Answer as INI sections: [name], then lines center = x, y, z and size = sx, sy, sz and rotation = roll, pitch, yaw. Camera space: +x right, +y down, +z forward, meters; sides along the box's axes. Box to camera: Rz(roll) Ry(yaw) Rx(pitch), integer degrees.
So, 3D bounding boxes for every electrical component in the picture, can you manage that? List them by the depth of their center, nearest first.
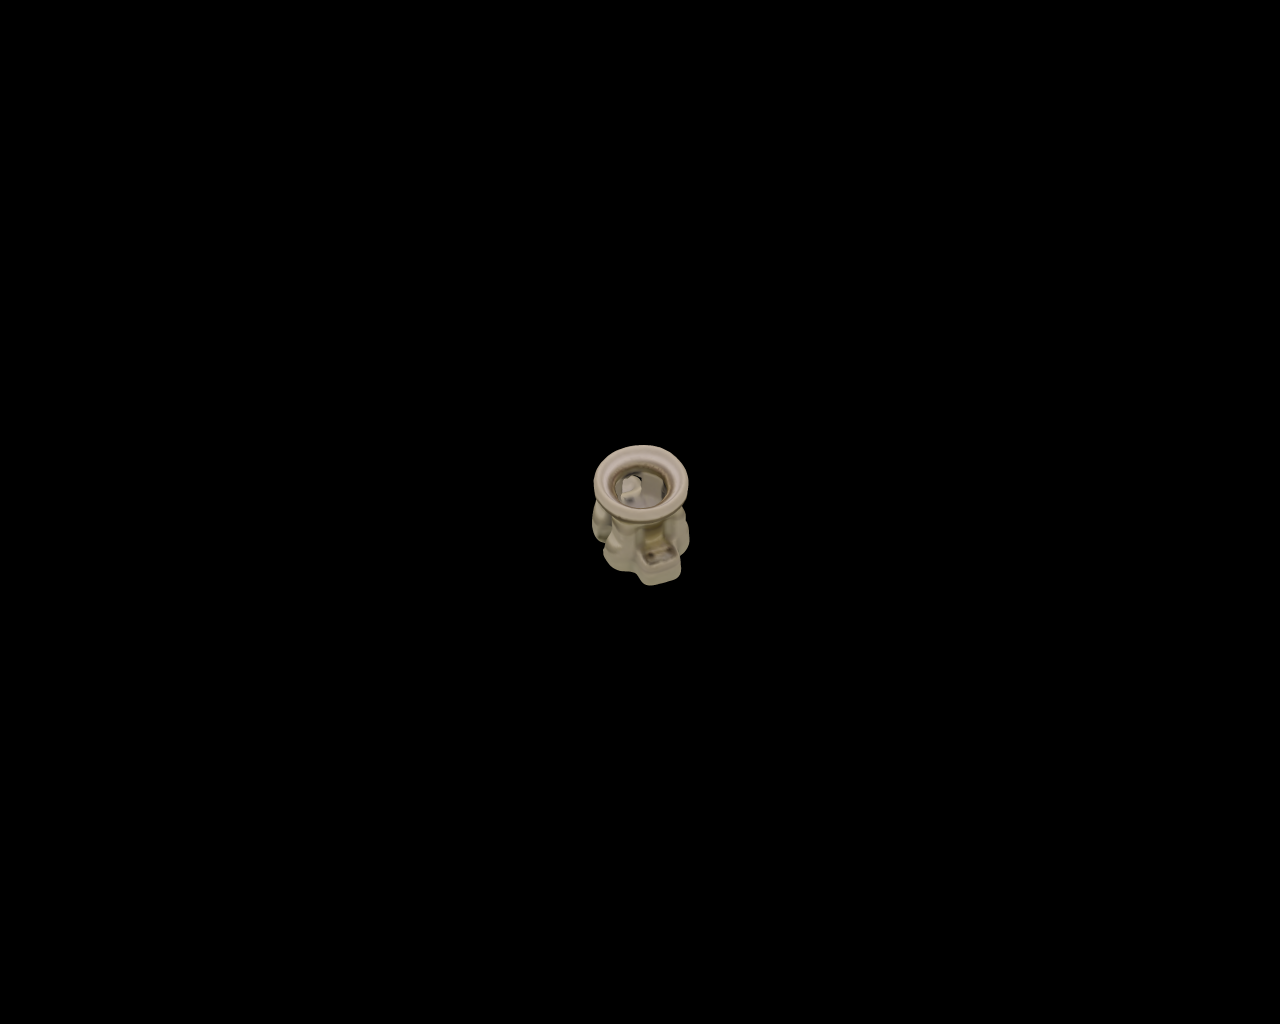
[electrical component]
center = 0.001, -0.003, 0.650
size = 0.058, 0.078, 0.056
rotation = -16, -39, -13
